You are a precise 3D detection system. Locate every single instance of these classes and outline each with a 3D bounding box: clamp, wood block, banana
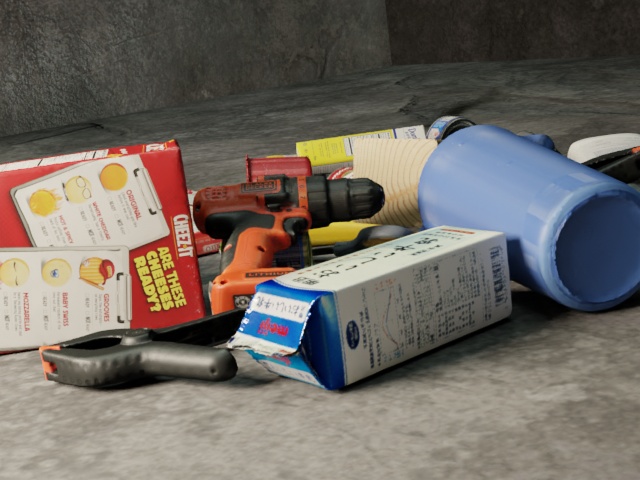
[{"bbox_3d":[-0.134,0.090,0.827,0.171,0.039,0.120,-11,7,-3],"label":"clamp"},{"bbox_3d":[0.246,-0.049,1.115,0.210,0.036,0.164,-18,11,41],"label":"clamp"},{"bbox_3d":[0.117,-0.065,1.160,0.091,0.090,0.205,5,6,25],"label":"wood block"},{"bbox_3d":[-0.014,-0.006,1.191,0.197,0.037,0.069,-8,26,-4],"label":"banana"}]

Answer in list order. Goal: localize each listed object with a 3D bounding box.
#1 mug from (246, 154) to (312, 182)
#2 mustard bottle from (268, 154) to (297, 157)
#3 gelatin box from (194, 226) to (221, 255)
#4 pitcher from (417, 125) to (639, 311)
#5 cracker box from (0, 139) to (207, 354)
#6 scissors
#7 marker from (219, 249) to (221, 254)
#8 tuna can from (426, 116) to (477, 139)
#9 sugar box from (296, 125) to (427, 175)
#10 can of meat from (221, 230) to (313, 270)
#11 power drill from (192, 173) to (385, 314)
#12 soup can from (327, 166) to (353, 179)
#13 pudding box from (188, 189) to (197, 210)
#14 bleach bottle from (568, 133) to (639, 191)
[{"bbox_3d":[-0.050,-0.055,1.336,0.081,0.093,0.117,-3,43,-3],"label":"mug"},{"bbox_3d":[0.017,-0.107,1.563,0.191,0.058,0.096,-9,9,-8],"label":"mustard bottle"},{"bbox_3d":[-0.161,0.001,1.255,0.073,0.030,0.089,-12,14,-27],"label":"gelatin box"},{"bbox_3d":[0.181,-0.014,0.946,0.144,0.149,0.243,5,12,-17],"label":"pitcher"},{"bbox_3d":[-0.220,0.006,0.957,0.213,0.164,0.072,-9,15,-7],"label":"cracker box"},{"bbox_3d":[0.024,0.004,1.095,0.202,0.016,0.096,-2,-15,22],"label":"scissors"},{"bbox_3d":[-0.095,-0.002,1.253,0.020,0.020,0.121,-5,13,10],"label":"marker"},{"bbox_3d":[0.192,-0.134,1.525,0.086,0.086,0.034,-15,16,-30],"label":"tuna can"},{"bbox_3d":[0.058,-0.106,1.465,0.176,0.048,0.093,-10,-28,-5],"label":"sugar box"},{"bbox_3d":[-0.051,0.016,1.064,0.084,0.057,0.102,-5,13,2],"label":"can of meat"},{"bbox_3d":[-0.027,0.005,0.963,0.184,0.057,0.187,-6,33,2],"label":"power drill"},{"bbox_3d":[0.049,-0.051,1.262,0.068,0.068,0.102,-10,10,-14],"label":"soup can"},{"bbox_3d":[-0.193,-0.043,1.384,0.113,0.039,0.090,9,14,0],"label":"pudding box"},{"bbox_3d":[0.337,-0.061,1.181,0.102,0.068,0.250,-9,15,10],"label":"bleach bottle"}]
